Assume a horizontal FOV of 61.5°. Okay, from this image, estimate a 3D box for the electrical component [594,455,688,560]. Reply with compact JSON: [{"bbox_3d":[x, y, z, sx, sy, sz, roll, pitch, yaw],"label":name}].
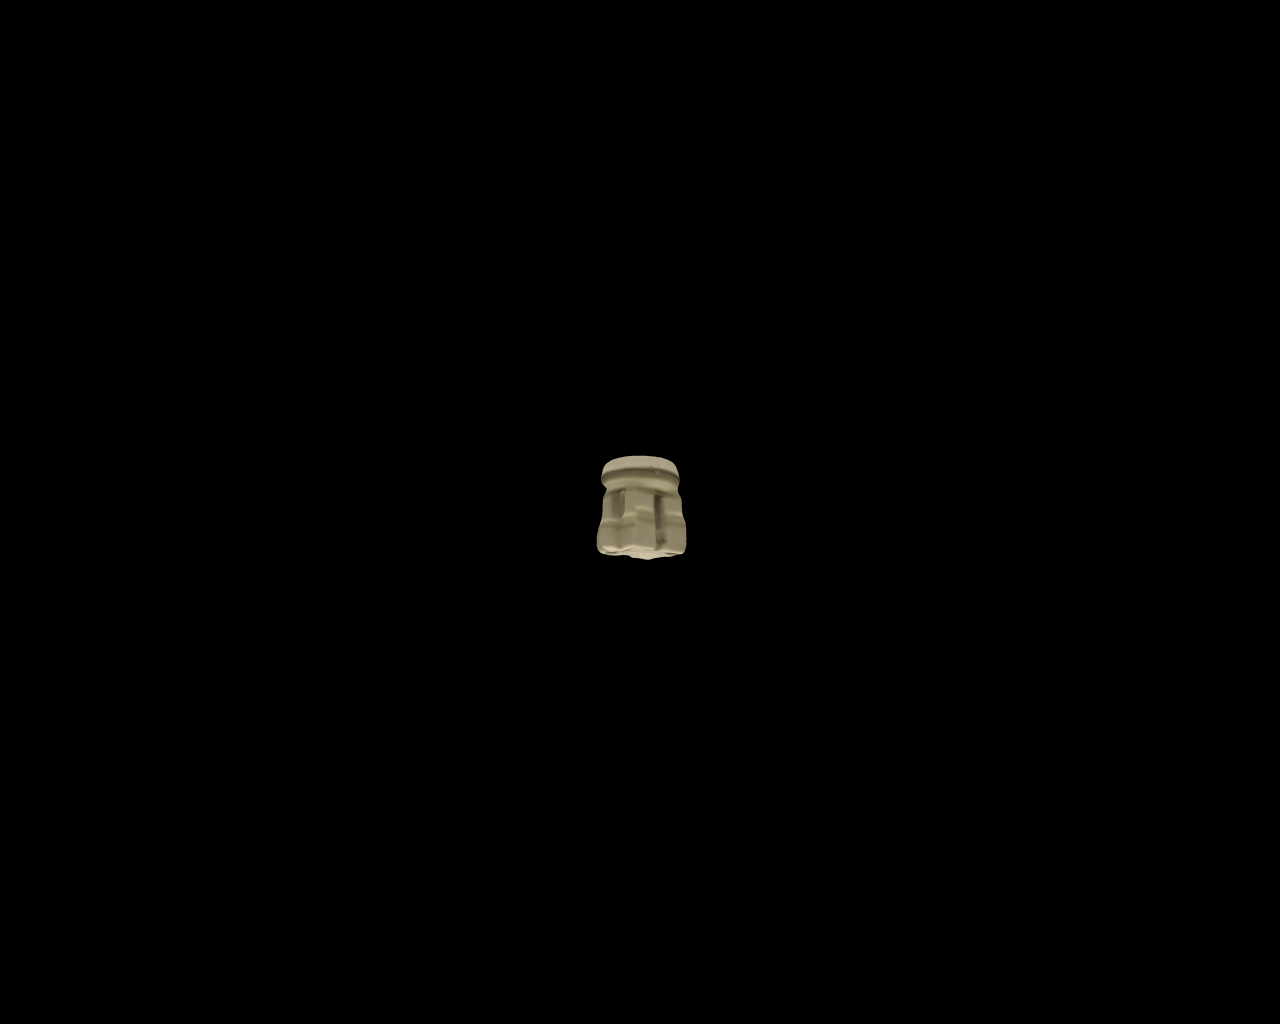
[{"bbox_3d":[0.001,-0.003,0.650,0.066,0.055,0.048,11,-16,-42],"label":"electrical component"}]
